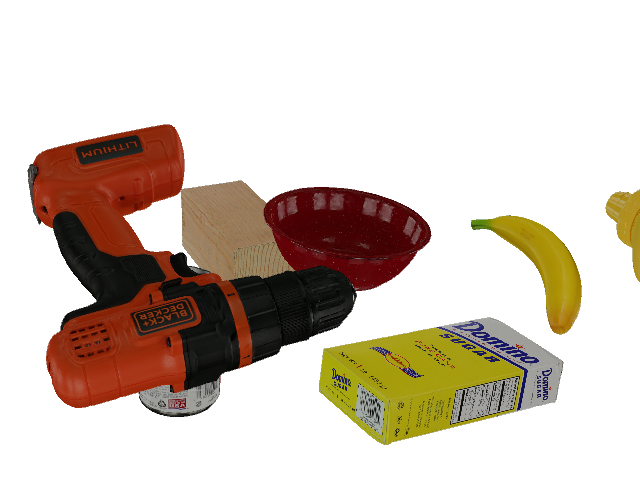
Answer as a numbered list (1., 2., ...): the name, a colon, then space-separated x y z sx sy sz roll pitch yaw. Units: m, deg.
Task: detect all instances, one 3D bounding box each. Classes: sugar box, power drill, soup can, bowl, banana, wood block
1. sugar box: 0.097 0.108 0.853 0.175 0.048 0.093 -10 27 -31
2. power drill: -0.092 0.007 0.659 0.184 0.057 0.188 -14 47 -20
3. soup can: -0.112 0.080 0.847 0.068 0.102 0.068 3 28 -2
4. bowl: 0.023 0.004 1.026 0.162 0.055 0.162 6 24 -3
5. banana: 0.230 0.026 1.117 0.069 0.037 0.198 -30 38 -1
6. wood block: -0.103 0.004 1.357 0.090 0.090 0.206 -9 26 -23

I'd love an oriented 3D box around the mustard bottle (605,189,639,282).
1. mustard bottle: 0.249 0.014 0.643 0.096 0.058 0.192 -23 35 -25
